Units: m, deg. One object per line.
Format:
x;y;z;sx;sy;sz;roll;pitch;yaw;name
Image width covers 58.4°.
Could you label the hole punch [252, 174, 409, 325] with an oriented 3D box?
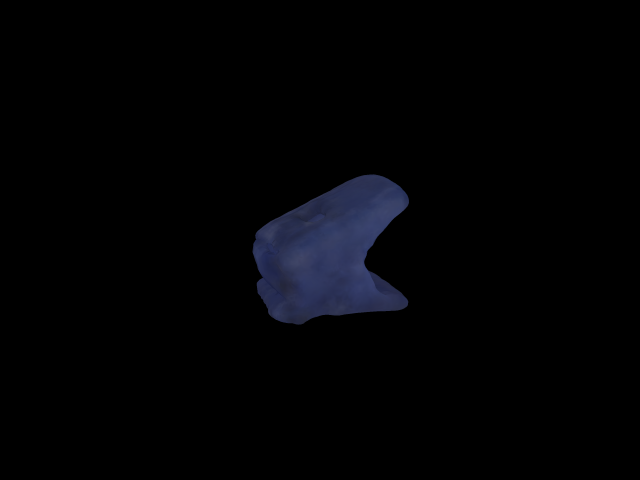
0.004;0.001;0.400;0.101;0.091;0.108;-3;11;-16;hole punch
